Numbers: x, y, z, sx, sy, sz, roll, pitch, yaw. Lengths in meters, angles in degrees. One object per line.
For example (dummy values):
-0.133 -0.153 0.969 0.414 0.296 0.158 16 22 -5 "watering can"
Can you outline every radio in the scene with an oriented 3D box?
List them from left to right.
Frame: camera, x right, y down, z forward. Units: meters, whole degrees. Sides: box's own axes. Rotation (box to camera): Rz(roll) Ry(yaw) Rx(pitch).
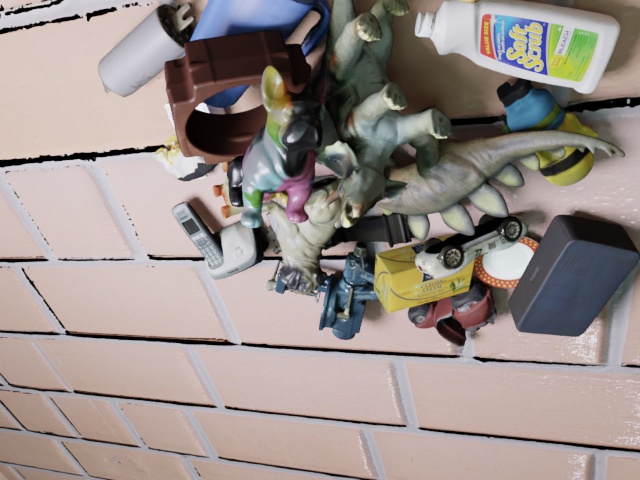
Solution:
0.434 0.070 0.934 0.131 0.073 0.229 7 132 -4 "radio"

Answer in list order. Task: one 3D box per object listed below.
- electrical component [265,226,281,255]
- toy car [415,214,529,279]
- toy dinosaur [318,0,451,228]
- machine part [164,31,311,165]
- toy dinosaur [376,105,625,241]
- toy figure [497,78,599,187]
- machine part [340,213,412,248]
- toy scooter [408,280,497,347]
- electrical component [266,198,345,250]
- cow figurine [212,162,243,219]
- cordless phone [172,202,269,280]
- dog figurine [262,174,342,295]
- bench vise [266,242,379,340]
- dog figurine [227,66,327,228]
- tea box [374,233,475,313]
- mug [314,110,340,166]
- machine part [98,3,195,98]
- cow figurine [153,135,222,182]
-0.080 -0.007 1.101 0.063 0.021 0.094 37 131 -12 "electrical component"
0.255 0.007 0.900 0.202 0.074 0.056 -23 107 -13 "toy car"
0.055 -0.209 0.758 0.131 0.405 0.192 2 160 -37 "toy dinosaur"
-0.118 -0.204 0.788 0.201 0.087 0.201 -12 161 -11 "machine part"
0.198 -0.105 0.837 0.198 0.105 0.472 48 145 -20 "toy dinosaur"
0.329 -0.156 0.791 0.180 0.089 0.082 42 162 -20 "toy figure"
0.101 -0.018 1.019 0.139 0.039 0.084 -2 131 19 "machine part"
0.280 0.156 1.072 0.184 0.075 0.135 -29 113 38 "toy scooter"
-0.032 -0.035 1.012 0.115 0.058 0.134 -22 92 29 "electrical component"
-0.112 -0.121 0.968 0.085 0.127 0.195 62 148 16 "cow figurine"
-0.206 -0.018 1.101 0.147 0.089 0.184 -23 113 33 "cordless phone"
-0.002 -0.004 0.927 0.172 0.121 0.190 -9 113 30 "dog figurine"
0.011 0.095 1.091 0.241 0.129 0.223 12 128 5 "bench vise"
-0.058 -0.137 0.752 0.108 0.192 0.219 0 121 -24 "dog figurine"
0.189 0.059 0.977 0.170 0.068 0.098 -14 130 -12 "tea box"
0.019 -0.172 0.870 0.080 0.107 0.109 45 165 -10 "mug"
-0.291 -0.311 0.895 0.243 0.079 0.079 -24 117 31 "machine part"
-0.217 -0.157 0.999 0.167 0.068 0.098 -10 129 30 "cow figurine"
